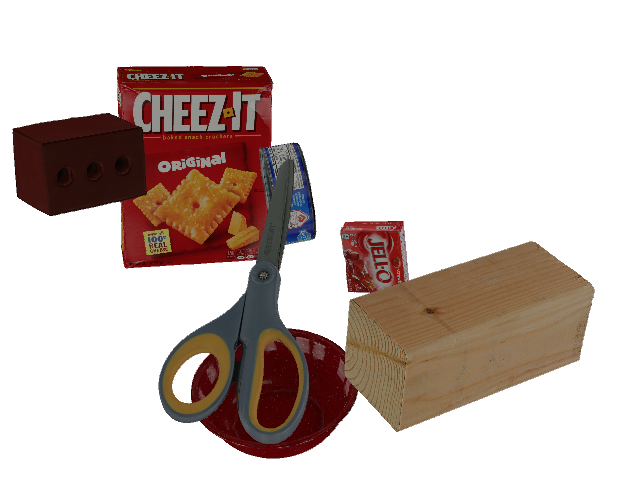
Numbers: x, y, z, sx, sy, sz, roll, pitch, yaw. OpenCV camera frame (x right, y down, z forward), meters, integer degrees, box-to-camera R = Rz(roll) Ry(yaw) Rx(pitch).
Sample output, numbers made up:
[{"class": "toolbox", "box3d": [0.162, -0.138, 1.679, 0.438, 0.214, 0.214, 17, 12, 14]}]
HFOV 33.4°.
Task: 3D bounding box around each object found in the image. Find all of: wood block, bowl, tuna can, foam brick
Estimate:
[{"class": "wood block", "box3d": [0.133, 0.081, 0.963, 0.205, 0.090, 0.091, -16, 37, -26]}, {"class": "bowl", "box3d": [-0.042, 0.158, 1.034, 0.162, 0.055, 0.162, -3, 37, 2]}, {"class": "tuna can", "box3d": [-0.028, -0.039, 0.906, 0.033, 0.086, 0.086, -10, 1, -6]}, {"class": "foam brick", "box3d": [-0.170, -0.055, 0.754, 0.078, 0.053, 0.051, -16, 28, -34]}]

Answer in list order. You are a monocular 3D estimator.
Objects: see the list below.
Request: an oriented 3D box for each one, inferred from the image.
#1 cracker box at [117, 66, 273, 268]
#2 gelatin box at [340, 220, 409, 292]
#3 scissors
[{"class": "cracker box", "box3d": [-0.139, -0.080, 1.176, 0.164, 0.214, 0.072, -2, 25, -13]}, {"class": "gelatin box", "box3d": [0.066, 0.020, 1.290, 0.073, 0.089, 0.030, 1, 29, 16]}, {"class": "scissors", "box3d": [-0.053, 0.033, 0.651, 0.096, 0.202, 0.016, -9, -36, 0]}]
